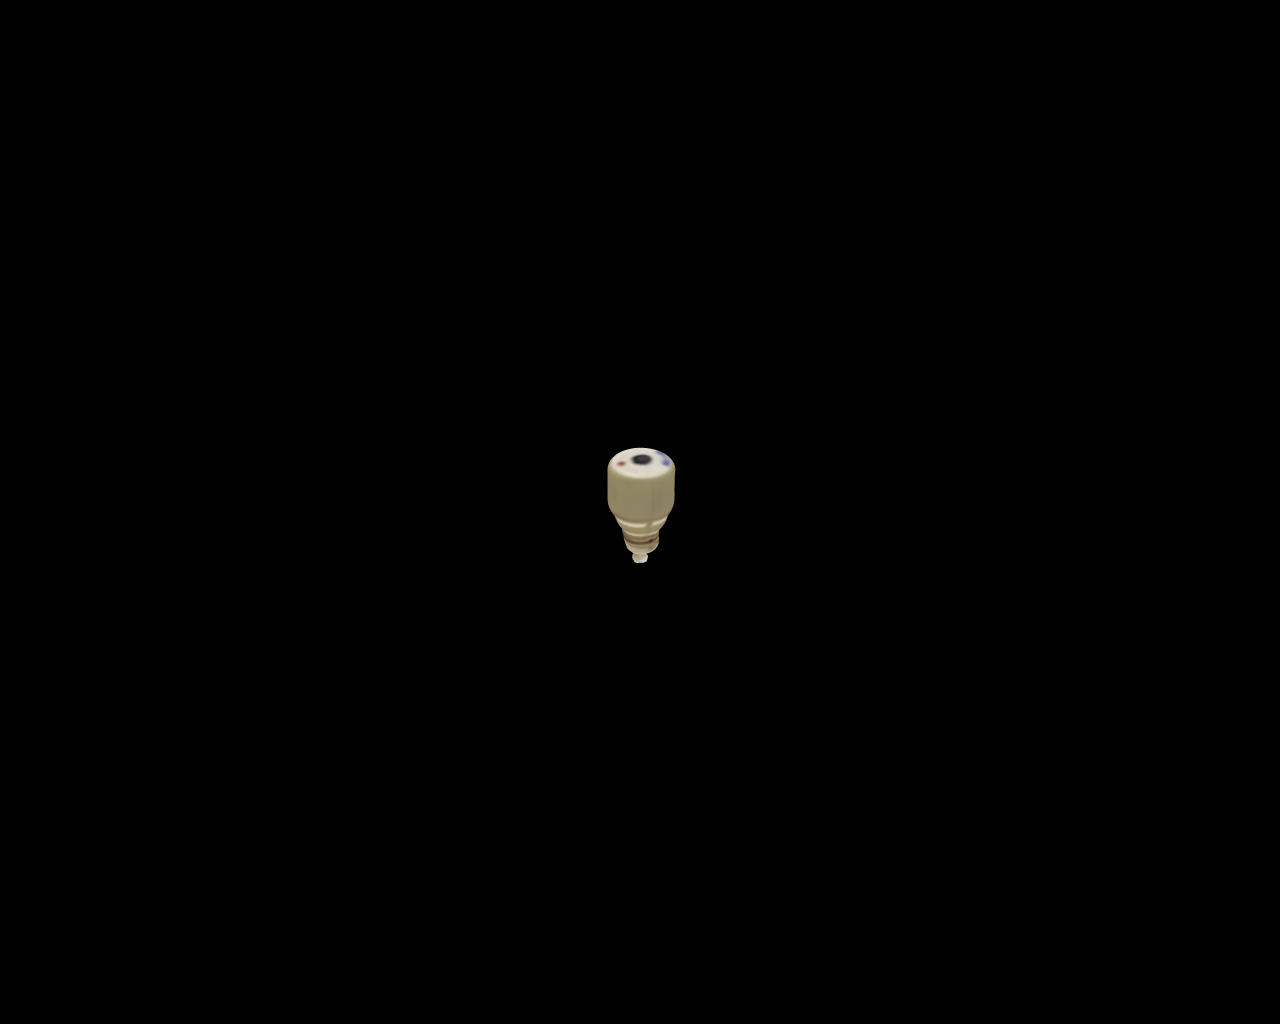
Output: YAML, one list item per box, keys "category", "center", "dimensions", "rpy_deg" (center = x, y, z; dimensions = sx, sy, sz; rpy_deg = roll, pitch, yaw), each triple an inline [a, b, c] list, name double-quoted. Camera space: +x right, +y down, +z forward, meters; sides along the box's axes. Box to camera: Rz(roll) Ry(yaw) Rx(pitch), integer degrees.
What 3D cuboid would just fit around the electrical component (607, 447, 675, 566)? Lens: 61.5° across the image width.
- category: "electrical component"
  center: [0.001, -0.003, 0.650]
  dimensions: [0.040, 0.078, 0.040]
  rpy_deg: [0, 33, 0]
